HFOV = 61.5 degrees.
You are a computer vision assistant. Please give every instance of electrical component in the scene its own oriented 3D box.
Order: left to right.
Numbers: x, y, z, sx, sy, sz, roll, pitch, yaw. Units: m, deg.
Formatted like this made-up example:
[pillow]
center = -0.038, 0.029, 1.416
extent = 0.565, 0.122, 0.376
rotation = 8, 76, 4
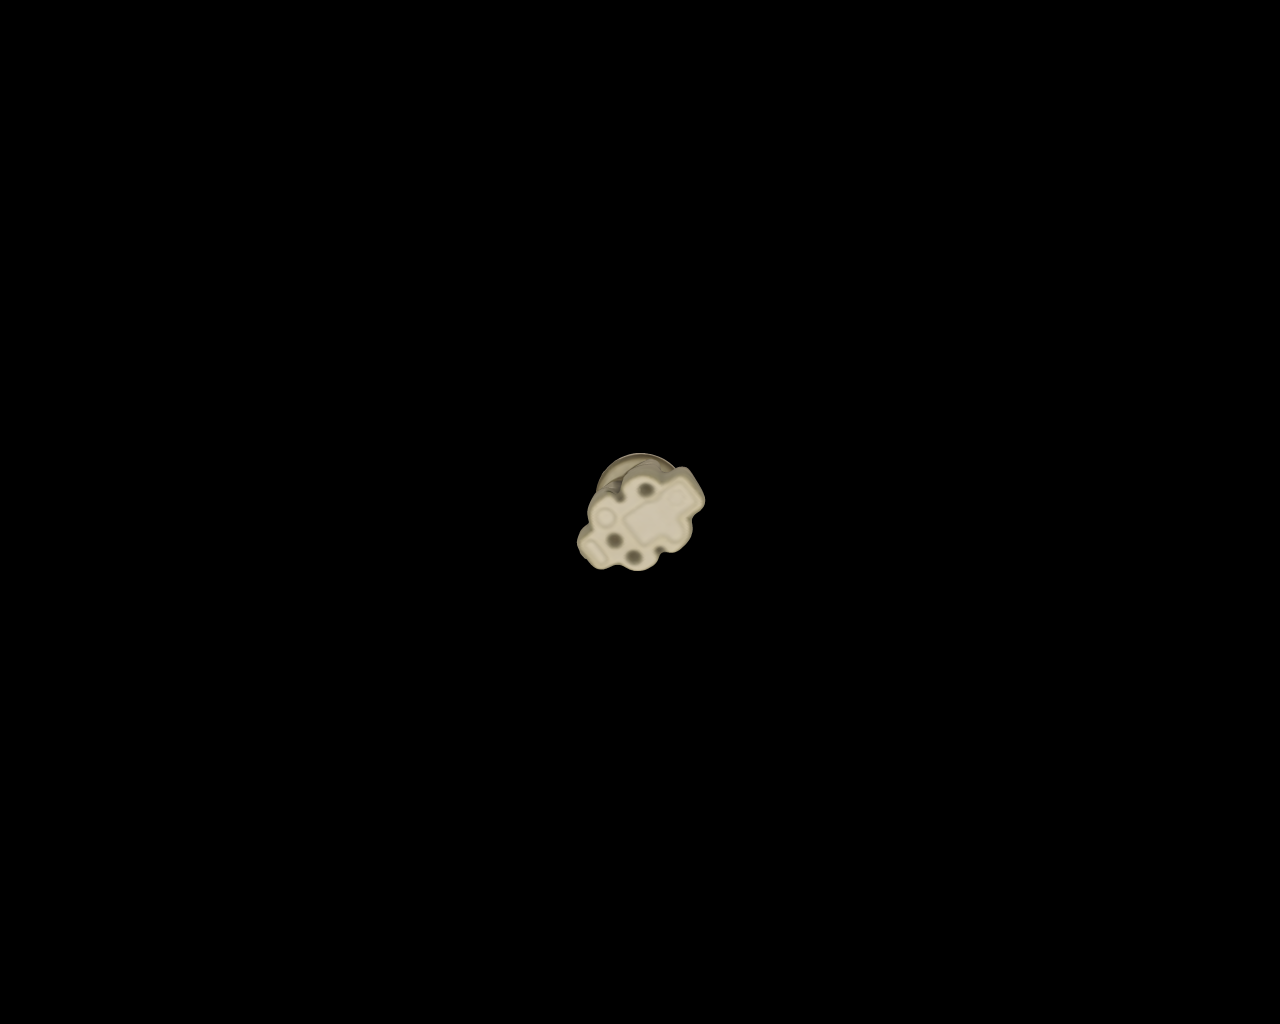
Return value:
[electrical component]
center = 0.001, -0.003, 0.650
extent = 0.078, 0.058, 0.057
rotation = -33, 16, 11
